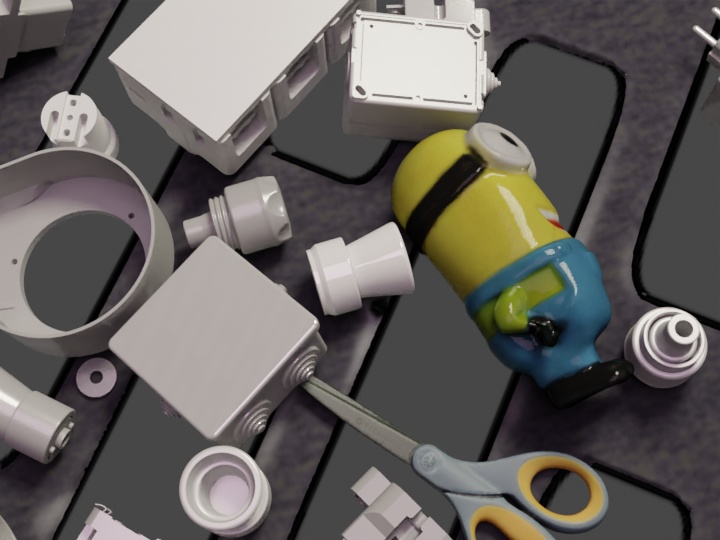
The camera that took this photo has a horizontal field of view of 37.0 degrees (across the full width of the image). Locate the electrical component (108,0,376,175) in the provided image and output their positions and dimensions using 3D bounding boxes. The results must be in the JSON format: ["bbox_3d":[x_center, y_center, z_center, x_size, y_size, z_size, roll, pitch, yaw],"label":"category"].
[{"bbox_3d":[-0.069,-0.146,0.680,0.089,0.061,0.150,38,76,13],"label":"electrical component"}]

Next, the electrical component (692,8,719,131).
[{"bbox_3d":[0.245,-0.135,0.677,0.083,0.047,0.076,-43,76,-12],"label":"electrical component"}]

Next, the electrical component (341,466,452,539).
[{"bbox_3d":[0.014,0.155,0.581,0.057,0.058,0.078,-43,75,-15],"label":"electrical component"}]

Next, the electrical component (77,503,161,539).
[{"bbox_3d":[-0.141,0.167,0.589,0.081,0.042,0.063,28,71,9],"label":"electrical component"}]

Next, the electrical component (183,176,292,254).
[{"bbox_3d":[-0.075,-0.030,0.652,0.062,0.043,0.043,-16,72,-3],"label":"electrical component"}]

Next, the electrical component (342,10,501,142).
[{"bbox_3d":[0.038,-0.116,0.672,0.096,0.061,0.061,4,72,-6],"label":"electrical component"}]

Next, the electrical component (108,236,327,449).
[{"bbox_3d":[-0.079,0.044,0.618,0.100,0.048,0.099,38,78,22],"label":"electrical component"}]

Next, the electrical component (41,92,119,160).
[{"bbox_3d":[-0.175,-0.086,0.671,0.040,0.046,0.040,0,72,1],"label":"electrical component"}]

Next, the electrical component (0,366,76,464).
[{"bbox_3d":[-0.198,0.083,0.619,0.065,0.044,0.044,25,74,4],"label":"electrical component"}]

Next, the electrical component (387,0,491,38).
[{"bbox_3d":[0.050,-0.178,0.697,0.066,0.048,0.055,-1,79,1],"label":"electrical component"}]

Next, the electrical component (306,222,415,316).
[{"bbox_3d":[0.000,0.000,0.639,0.055,0.045,0.045,-16,72,-4],"label":"electrical component"}]

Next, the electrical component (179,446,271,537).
[{"bbox_3d":[-0.073,0.123,0.594,0.045,0.055,0.045,0,72,1],"label":"electrical component"}]

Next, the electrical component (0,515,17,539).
[{"bbox_3d":[-0.219,0.182,0.583,0.077,0.044,0.079,-31,74,-9],"label":"electrical component"}]

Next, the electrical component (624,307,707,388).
[{"bbox_3d":[0.176,0.042,0.612,0.043,0.062,0.043,0,72,1],"label":"electrical component"}]

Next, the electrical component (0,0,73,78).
[{"bbox_3d":[-0.240,-0.198,0.697,0.063,0.078,0.121,-19,70,-36],"label":"electrical component"}]
